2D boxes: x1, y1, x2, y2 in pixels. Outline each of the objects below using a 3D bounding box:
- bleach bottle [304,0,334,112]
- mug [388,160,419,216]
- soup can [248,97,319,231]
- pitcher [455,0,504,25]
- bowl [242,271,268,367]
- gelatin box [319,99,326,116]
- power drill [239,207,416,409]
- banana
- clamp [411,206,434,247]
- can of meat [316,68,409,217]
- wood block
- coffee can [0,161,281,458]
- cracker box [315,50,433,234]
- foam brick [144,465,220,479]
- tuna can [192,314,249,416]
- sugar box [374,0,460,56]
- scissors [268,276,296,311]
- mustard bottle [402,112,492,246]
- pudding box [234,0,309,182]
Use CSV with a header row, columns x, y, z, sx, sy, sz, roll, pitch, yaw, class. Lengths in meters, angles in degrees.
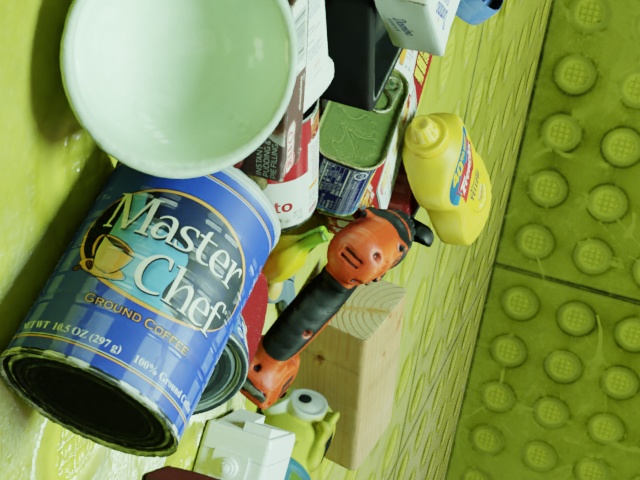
x,y,z,sx,sy,sz,roll,pitch,yaw,class
-0.037,-0.190,0.646,0.102,0.068,0.251,-52,152,-41,bleach bottle
0.071,-0.077,1.128,0.117,0.081,0.093,-56,156,-51,mug
-0.035,-0.064,0.776,0.102,0.068,0.068,90,21,-46,soup can
0.104,-0.294,0.927,0.242,0.145,0.149,-60,157,-53,pitcher
-0.079,0.061,0.763,0.162,0.055,0.162,16,90,-76,bowl
-0.022,-0.104,0.858,0.073,0.030,0.089,80,27,-60,gelatin box
0.004,0.049,0.911,0.188,0.057,0.184,-50,172,16,power drill
-0.023,0.007,0.860,0.198,0.069,0.037,-93,165,-84,banana
0.069,-0.007,1.215,0.165,0.036,0.210,-41,-162,26,clamp
0.025,-0.080,0.851,0.084,0.057,0.102,113,-2,-61,can of meat
0.026,0.137,1.141,0.090,0.091,0.206,-47,151,-42,wood block
-0.094,0.031,0.579,0.103,0.103,0.140,83,26,-55,coffee can
0.041,-0.118,1.000,0.164,0.072,0.213,46,59,-74,cracker box
-0.111,0.217,0.811,0.053,0.051,0.078,15,91,-75,foam brick
-0.087,0.071,0.670,0.034,0.086,0.086,-103,-167,-51,tuna can
0.086,-0.227,0.735,0.093,0.048,0.176,43,66,-72,sugar box
-0.038,0.063,0.997,0.096,0.016,0.202,-55,155,-49,scissors
0.123,-0.071,1.054,0.191,0.058,0.096,48,54,-60,mustard bottle
-0.055,-0.097,0.623,0.039,0.090,0.113,-55,155,-55,pudding box
